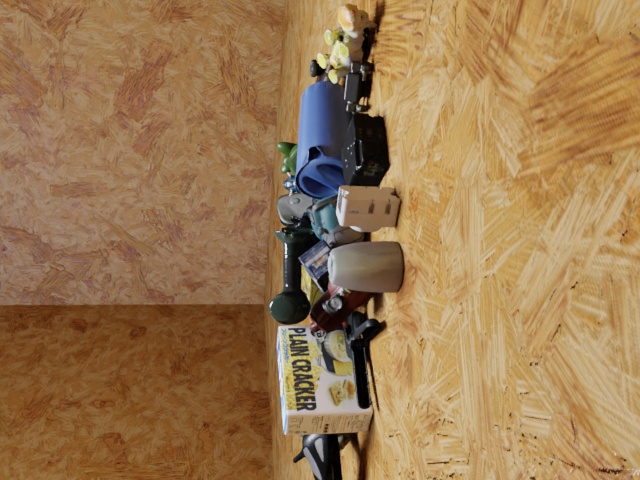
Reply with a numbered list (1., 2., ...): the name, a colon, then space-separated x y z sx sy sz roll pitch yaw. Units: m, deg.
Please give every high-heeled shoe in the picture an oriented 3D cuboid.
1. high-heeled shoe: 0.040 0.469 1.012 0.249 0.086 0.145 53 126 12

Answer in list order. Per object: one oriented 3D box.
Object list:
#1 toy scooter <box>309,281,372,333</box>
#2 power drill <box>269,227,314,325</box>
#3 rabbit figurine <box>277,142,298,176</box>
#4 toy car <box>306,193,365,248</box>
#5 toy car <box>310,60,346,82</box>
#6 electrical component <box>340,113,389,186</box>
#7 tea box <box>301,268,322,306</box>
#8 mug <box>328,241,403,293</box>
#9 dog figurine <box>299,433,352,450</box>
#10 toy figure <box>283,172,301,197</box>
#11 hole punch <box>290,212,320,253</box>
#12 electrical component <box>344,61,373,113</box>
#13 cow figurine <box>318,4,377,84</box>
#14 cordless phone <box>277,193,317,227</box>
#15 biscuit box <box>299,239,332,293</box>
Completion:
1. toy scooter: 0.034 0.109 0.976 0.075 0.135 0.183 43 163 8
2. power drill: -0.055 0.076 1.137 0.232 0.086 0.207 -20 -62 -80
3. rabbit figurine: -0.026 -0.204 1.363 0.170 0.159 0.121 -72 -23 -69
4. toy car: 0.039 -0.022 1.041 0.161 0.109 0.103 92 158 -68
5. toy car: 0.012 -0.343 1.257 0.202 0.089 0.053 108 160 -55
6. electrical component: 0.076 -0.156 0.956 0.114 0.058 0.134 113 156 -60
7. tea box: -0.006 0.104 1.372 0.170 0.068 0.098 -113 26 -70
8. mug: 0.065 0.046 0.850 0.109 0.107 0.081 113 158 -60
9. dog figurine: 0.027 0.319 1.126 0.173 0.121 0.190 19 91 46
10. toy figure: -0.016 -0.132 1.255 0.057 0.155 0.064 34 -116 -50
11. hole punch: -0.002 -0.004 1.216 0.115 0.142 0.092 -67 -6 33
12. electrical component: 0.075 -0.289 1.028 0.078 0.045 0.102 -41 -39 -64
13. cow figurine: 0.061 -0.379 1.010 0.068 0.098 0.167 52 156 9
14. cordless phone: -0.025 -0.071 1.263 0.184 0.147 0.088 -152 56 -82
15. biscuit box: 0.014 0.065 1.062 0.059 0.063 0.202 49 174 20
